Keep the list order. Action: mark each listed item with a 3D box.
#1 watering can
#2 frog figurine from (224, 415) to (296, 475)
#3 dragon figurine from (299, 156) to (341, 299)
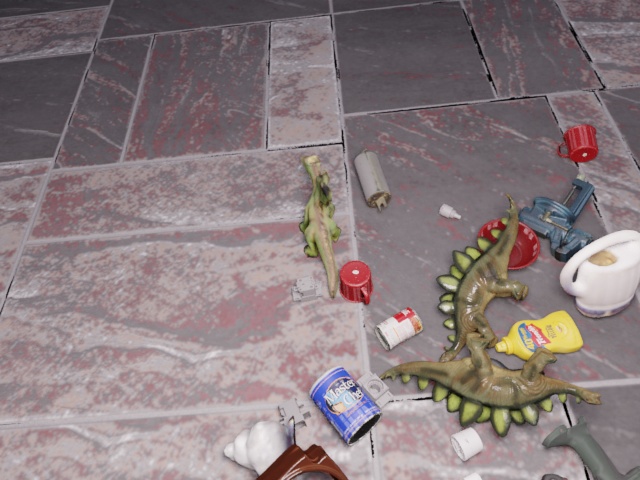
[{"bbox_3d":[0.731,0.063,1.236,0.348,0.219,0.106,-19,37,-7],"label":"watering can"},{"bbox_3d":[-0.131,0.453,1.105,0.159,0.134,0.125,-5,30,1],"label":"frog figurine"},{"bbox_3d":[0.004,-0.071,1.406,0.122,0.237,0.420,-11,52,-6],"label":"dragon figurine"}]
